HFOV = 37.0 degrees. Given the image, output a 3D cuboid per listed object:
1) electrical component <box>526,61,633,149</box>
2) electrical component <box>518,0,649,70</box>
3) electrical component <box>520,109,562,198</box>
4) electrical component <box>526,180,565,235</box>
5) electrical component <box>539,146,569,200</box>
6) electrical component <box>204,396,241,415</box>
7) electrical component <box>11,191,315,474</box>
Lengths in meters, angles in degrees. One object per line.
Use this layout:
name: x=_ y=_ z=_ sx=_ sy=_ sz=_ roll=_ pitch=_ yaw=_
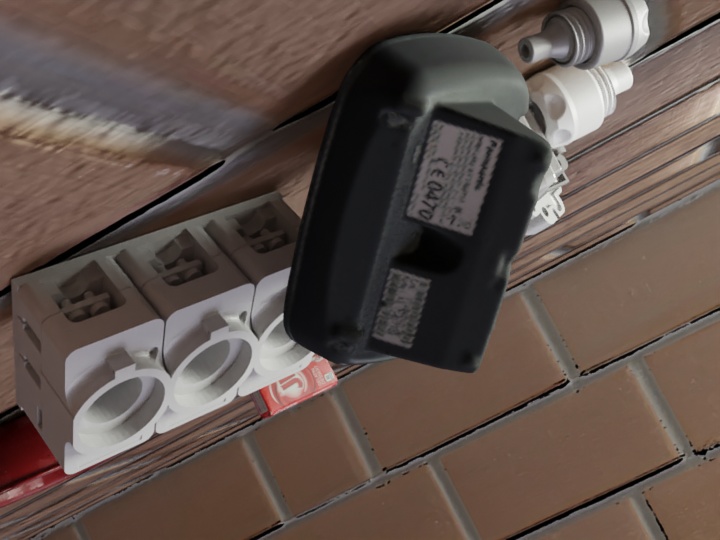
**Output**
electrical component: x=0.123 y=-0.098 z=0.605 sx=0.062 sy=0.043 sz=0.043 roll=-27 pitch=173 yaw=-15
electrical component: x=0.099 y=-0.107 z=0.489 sx=0.061 sy=0.035 sz=0.035 roll=-21 pitch=171 yaw=-23
electrical component: x=0.069 y=-0.057 z=0.621 sx=0.061 sy=0.061 sz=0.096 roll=-26 pitch=173 yaw=-9
electrical component: x=0.125 y=-0.052 z=0.876 sx=0.057 sy=0.058 sz=0.078 roll=-31 pitch=-176 yaw=34
electrical component: x=0.112 y=-0.070 z=0.765 sx=0.081 sy=0.042 sz=0.064 roll=-25 pitch=171 yaw=-21
electrical component: x=-0.141 y=0.100 z=1.002 sx=0.058 sy=0.057 sz=0.078 roll=-30 pitch=172 yaw=22
electrical component: x=-0.090 y=0.031 z=0.542 sx=0.150 sy=0.061 sz=0.089 roll=-22 pitch=143 yaw=-34
